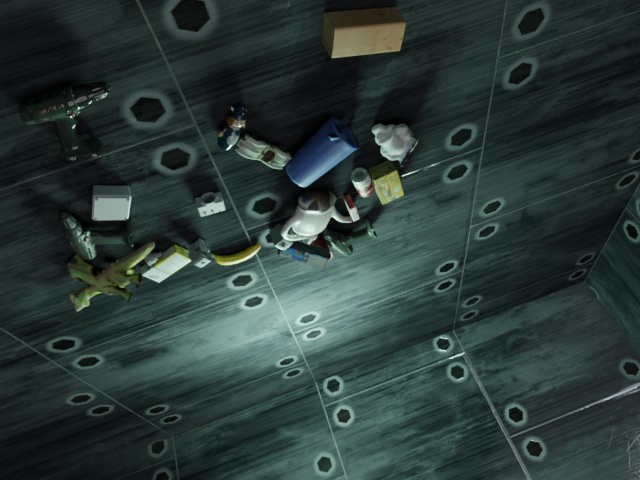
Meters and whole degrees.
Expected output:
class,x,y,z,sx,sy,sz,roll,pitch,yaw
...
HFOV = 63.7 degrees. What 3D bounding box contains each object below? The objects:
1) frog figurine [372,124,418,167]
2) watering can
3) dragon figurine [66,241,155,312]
class,x,y,z,sx,sy,sz,roll,pitch,yaw
frog figurine,0.249,-0.352,1.799,0.159,0.125,0.134,30,138,-6
watering can,0.006,-0.100,1.984,0.350,0.106,0.219,-18,146,-31
dragon figurine,-0.775,0.115,1.838,0.241,0.125,0.403,18,122,-32
